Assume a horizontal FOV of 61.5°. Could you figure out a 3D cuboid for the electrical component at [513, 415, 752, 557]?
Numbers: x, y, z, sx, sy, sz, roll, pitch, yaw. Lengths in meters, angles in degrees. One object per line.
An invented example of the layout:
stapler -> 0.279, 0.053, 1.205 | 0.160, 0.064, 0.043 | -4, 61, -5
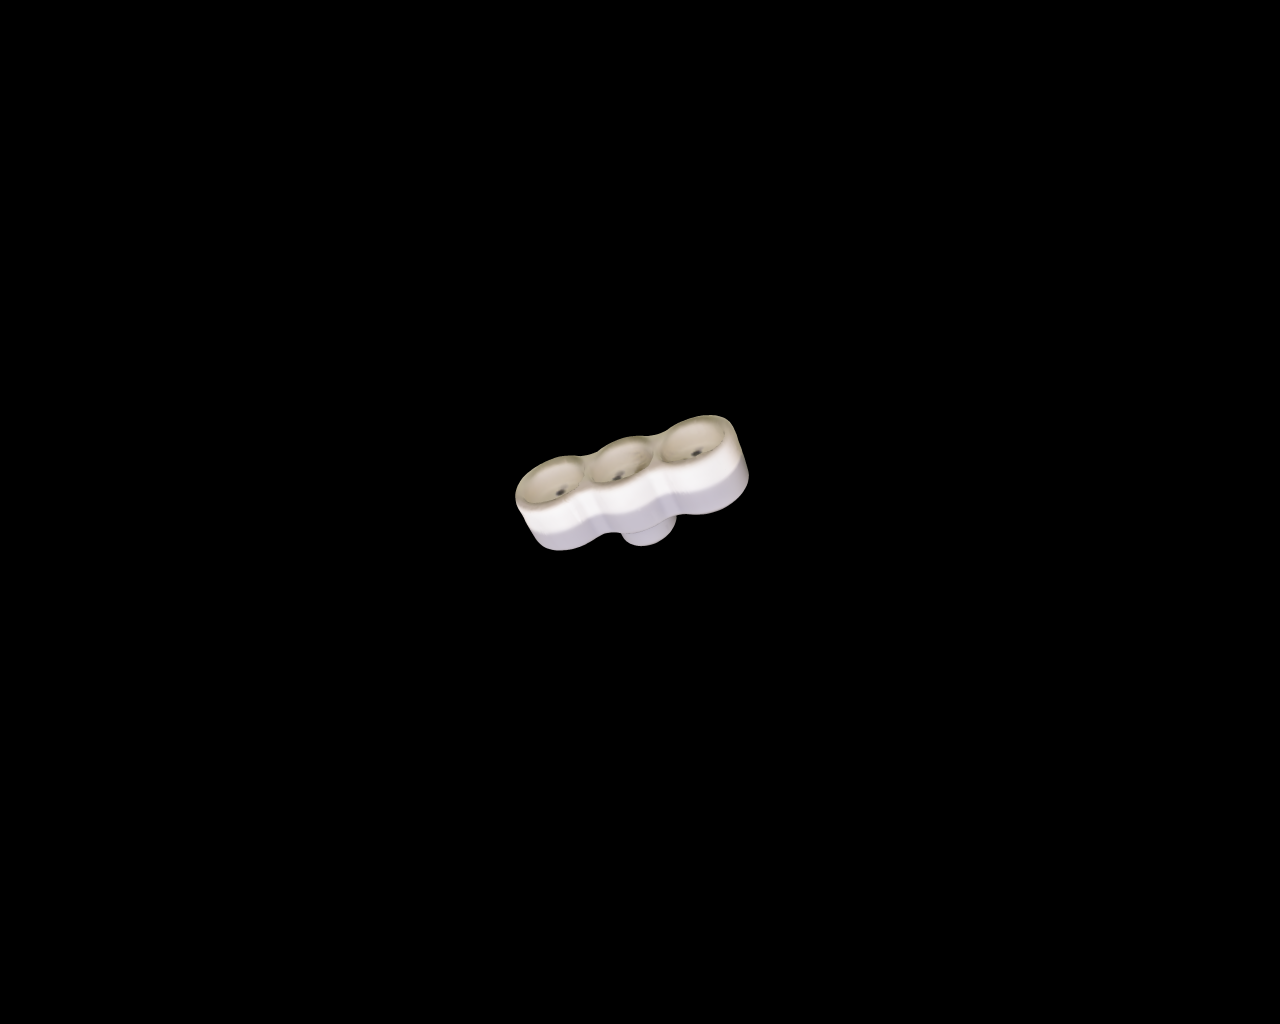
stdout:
electrical component -> 0.001, -0.003, 0.650 | 0.138, 0.073, 0.052 | -15, 36, 11
